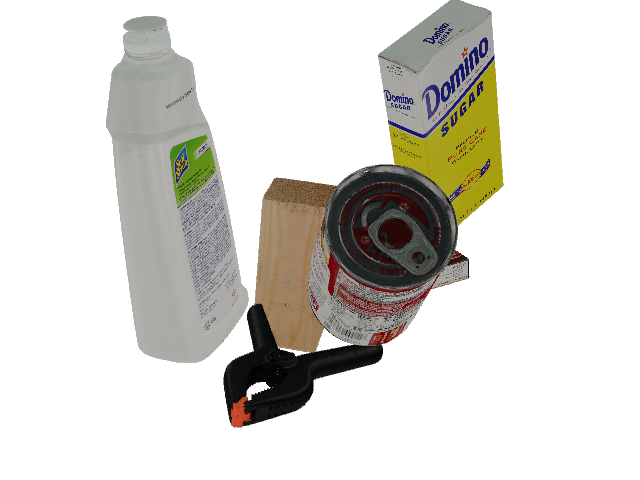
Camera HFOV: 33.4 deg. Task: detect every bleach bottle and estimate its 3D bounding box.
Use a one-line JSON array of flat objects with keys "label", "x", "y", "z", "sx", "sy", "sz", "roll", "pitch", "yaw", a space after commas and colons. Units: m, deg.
[{"label": "bleach bottle", "x": -0.105, "y": -0.039, "z": 0.764, "sx": 0.068, "sy": 0.251, "sz": 0.102, "roll": 8, "pitch": 33, "yaw": 18}]

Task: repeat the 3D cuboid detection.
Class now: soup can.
[{"label": "soup can", "x": 0.030, "y": 0.012, "z": 0.577, "sx": 0.068, "sy": 0.068, "sz": 0.102, "roll": 0, "pitch": -22, "yaw": -6}]

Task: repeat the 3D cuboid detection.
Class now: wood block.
[{"label": "wood block", "x": -0.034, "y": 0.032, "z": 1.415, "sx": 0.090, "sy": 0.206, "sz": 0.090, "roll": 8, "pitch": 23, "yaw": 6}]

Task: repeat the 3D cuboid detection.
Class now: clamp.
[{"label": "clamp", "x": -0.031, "y": 0.136, "z": 1.130, "sx": 0.165, "sy": 0.036, "sz": 0.209, "roll": 12, "pitch": 26, "yaw": 13}]

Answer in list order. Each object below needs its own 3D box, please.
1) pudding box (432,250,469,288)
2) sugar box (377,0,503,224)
[{"label": "pudding box", "x": 0.152, "y": 0.039, "z": 1.589, "sx": 0.113, "sy": 0.039, "sz": 0.090, "roll": -17, "pitch": 25, "yaw": -20}, {"label": "sugar box", "x": 0.101, "y": -0.093, "z": 0.858, "sx": 0.048, "sy": 0.176, "sz": 0.093, "roll": 30, "pitch": 58, "yaw": 34}]
